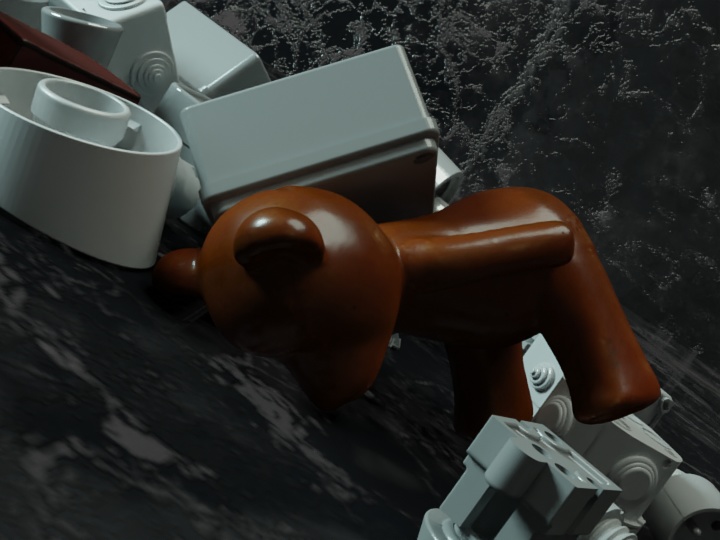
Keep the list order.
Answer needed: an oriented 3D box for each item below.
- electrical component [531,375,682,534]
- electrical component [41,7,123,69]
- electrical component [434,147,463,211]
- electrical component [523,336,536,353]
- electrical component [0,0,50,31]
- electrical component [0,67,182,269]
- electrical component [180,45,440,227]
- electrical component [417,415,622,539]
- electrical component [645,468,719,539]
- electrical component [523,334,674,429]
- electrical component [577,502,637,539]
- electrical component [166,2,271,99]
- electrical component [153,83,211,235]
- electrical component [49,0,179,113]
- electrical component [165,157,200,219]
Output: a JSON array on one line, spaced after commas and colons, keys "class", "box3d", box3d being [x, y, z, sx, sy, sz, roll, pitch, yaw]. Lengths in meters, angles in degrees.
[{"class": "electrical component", "box3d": [0.122, 0.096, 0.560, 0.080, 0.051, 0.080, 33, 9, -6]}, {"class": "electrical component", "box3d": [-0.160, -0.108, 0.595, 0.044, 0.065, 0.044, 15, 16, -4]}, {"class": "electrical component", "box3d": [0.044, -0.058, 0.935, 0.060, 0.108, 0.108, 42, 11, 12]}, {"class": "electrical component", "box3d": [0.114, 0.022, 0.882, 0.121, 0.063, 0.079, 39, 11, 31]}, {"class": "electrical component", "box3d": [-0.235, -0.151, 0.640, 0.099, 0.064, 0.099, 20, 17, -6]}, {"class": "electrical component", "box3d": [-0.127, -0.046, 0.467, 0.099, 0.064, 0.099, 21, 18, -7]}, {"class": "electrical component", "box3d": [-0.021, -0.047, 0.520, 0.108, 0.109, 0.056, 83, -11, -71]}, {"class": "electrical component", "box3d": [0.051, 0.084, 0.361, 0.048, 0.055, 0.066, 40, 11, 32]}, {"class": "electrical component", "box3d": [0.178, 0.134, 0.583, 0.043, 0.043, 0.081, 33, 9, -4]}, {"class": "electrical component", "box3d": [0.136, 0.076, 0.681, 0.096, 0.061, 0.061, 28, 11, -31]}, {"class": "electrical component", "box3d": [0.088, 0.103, 0.438, 0.040, 0.040, 0.078, 23, 14, -50]}, {"class": "electrical component", "box3d": [-0.100, -0.117, 0.757, 0.109, 0.056, 0.108, 41, -16, 40]}, {"class": "electrical component", "box3d": [-0.082, -0.056, 0.617, 0.095, 0.059, 0.054, 38, 10, 23]}, {"class": "electrical component", "box3d": [-0.155, -0.139, 0.681, 0.100, 0.048, 0.099, 41, -31, 40]}, {"class": "electrical component", "box3d": [-0.104, -0.045, 0.549, 0.040, 0.040, 0.046, 35, 3, 9]}]
